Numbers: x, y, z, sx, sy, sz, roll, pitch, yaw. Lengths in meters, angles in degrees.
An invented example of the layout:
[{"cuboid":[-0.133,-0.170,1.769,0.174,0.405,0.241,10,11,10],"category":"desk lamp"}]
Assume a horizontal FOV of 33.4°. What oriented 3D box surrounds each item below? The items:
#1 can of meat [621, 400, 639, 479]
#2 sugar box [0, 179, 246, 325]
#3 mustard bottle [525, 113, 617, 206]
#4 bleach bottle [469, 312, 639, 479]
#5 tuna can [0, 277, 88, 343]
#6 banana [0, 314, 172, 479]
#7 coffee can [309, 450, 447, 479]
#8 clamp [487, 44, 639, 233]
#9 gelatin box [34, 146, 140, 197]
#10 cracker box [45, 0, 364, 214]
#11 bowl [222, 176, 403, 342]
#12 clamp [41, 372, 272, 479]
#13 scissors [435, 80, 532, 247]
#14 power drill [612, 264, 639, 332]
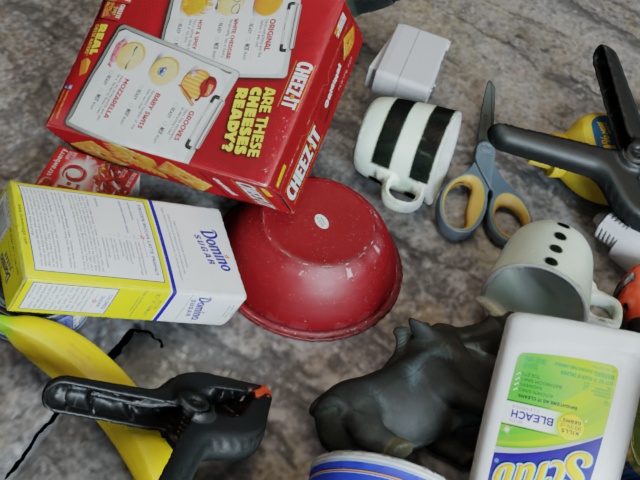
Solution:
[{"cuboid":[0.201,0.133,0.765,0.057,0.084,0.102,26,54,-34],"category":"can of meat"},{"cuboid":[-0.148,0.012,0.794,0.175,0.048,0.093,10,46,-37],"category":"sugar box"},{"cuboid":[0.283,-0.074,0.988,0.191,0.058,0.096,2,56,-10],"category":"mustard bottle"},{"cuboid":[0.144,0.179,0.690,0.103,0.068,0.251,9,78,19],"category":"bleach bottle"},{"cuboid":[-0.214,0.036,0.803,0.086,0.034,0.086,6,50,-8],"category":"tuna can"},{"cuboid":[-0.154,0.115,0.741,0.198,0.037,0.069,41,31,11],"category":"banana"},{"cuboid":[0.026,0.214,0.651,0.103,0.103,0.140,17,59,1],"category":"coffee can"},{"cuboid":[0.271,-0.076,0.931,0.210,0.036,0.164,40,63,12],"category":"clamp"},{"cuboid":[-0.196,-0.028,0.862,0.073,0.030,0.089,19,49,3],"category":"gelatin box"},{"cuboid":[-0.093,-0.128,0.864,0.214,0.072,0.164,16,77,24],"category":"cracker box"},{"cuboid":[-0.006,0.001,0.865,0.162,0.055,0.162,6,51,-8],"category":"bowl"},{"cuboid":[-0.086,0.128,0.705,0.171,0.039,0.120,1,38,-46],"category":"clamp"},{"cuboid":[0.165,-0.065,0.976,0.096,0.016,0.201,28,52,4],"category":"scissors"},{"cuboid":[0.311,0.112,0.842,0.184,0.057,0.187,8,50,-6],"category":"power drill"}]
